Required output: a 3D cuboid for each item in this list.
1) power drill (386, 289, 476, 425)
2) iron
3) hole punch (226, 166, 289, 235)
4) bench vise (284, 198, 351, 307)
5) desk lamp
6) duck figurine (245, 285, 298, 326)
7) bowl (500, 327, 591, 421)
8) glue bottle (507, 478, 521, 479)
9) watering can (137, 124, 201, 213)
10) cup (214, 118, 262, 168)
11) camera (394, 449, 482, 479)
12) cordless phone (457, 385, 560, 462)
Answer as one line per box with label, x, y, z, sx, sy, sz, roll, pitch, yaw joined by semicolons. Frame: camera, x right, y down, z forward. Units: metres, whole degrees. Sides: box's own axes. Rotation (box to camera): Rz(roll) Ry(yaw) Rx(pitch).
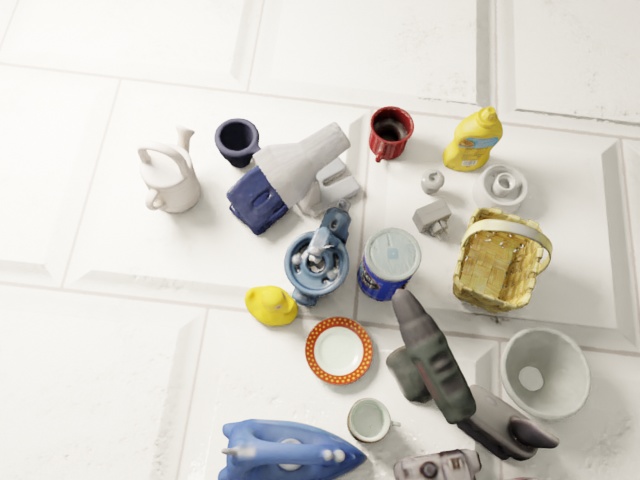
power drill;0.176;0.209;0.990;0.076;0.208;0.229;-27;72;-13
iron;-0.042;0.358;0.955;0.258;0.141;0.118;2;68;-3
hole punch;-0.120;-0.081;1.149;0.101;0.091;0.109;43;72;13
bench vise;-0.002;0.002;1.054;0.121;0.220;0.207;6;68;-1
desk lamp;-0.021;-0.134;1.110;0.203;0.213;0.118;-30;73;-14
duck figurine;-0.092;0.115;1.077;0.104;0.086;0.077;20;69;5
bowl;0.405;0.250;1.060;0.167;0.075;0.167;1;68;-3
glue bottle;0.341;0.413;0.939;0.078;0.173;0.037;-11;69;-7
watering can;-0.294;-0.143;1.108;0.101;0.194;0.173;-1;69;-3
cup;-0.157;-0.185;1.186;0.117;0.095;0.092;32;70;9
camera;0.210;0.429;0.964;0.143;0.101;0.137;-8;69;-6
cordless phone;0.320;0.306;0.973;0.147;0.185;0.094;31;70;9
